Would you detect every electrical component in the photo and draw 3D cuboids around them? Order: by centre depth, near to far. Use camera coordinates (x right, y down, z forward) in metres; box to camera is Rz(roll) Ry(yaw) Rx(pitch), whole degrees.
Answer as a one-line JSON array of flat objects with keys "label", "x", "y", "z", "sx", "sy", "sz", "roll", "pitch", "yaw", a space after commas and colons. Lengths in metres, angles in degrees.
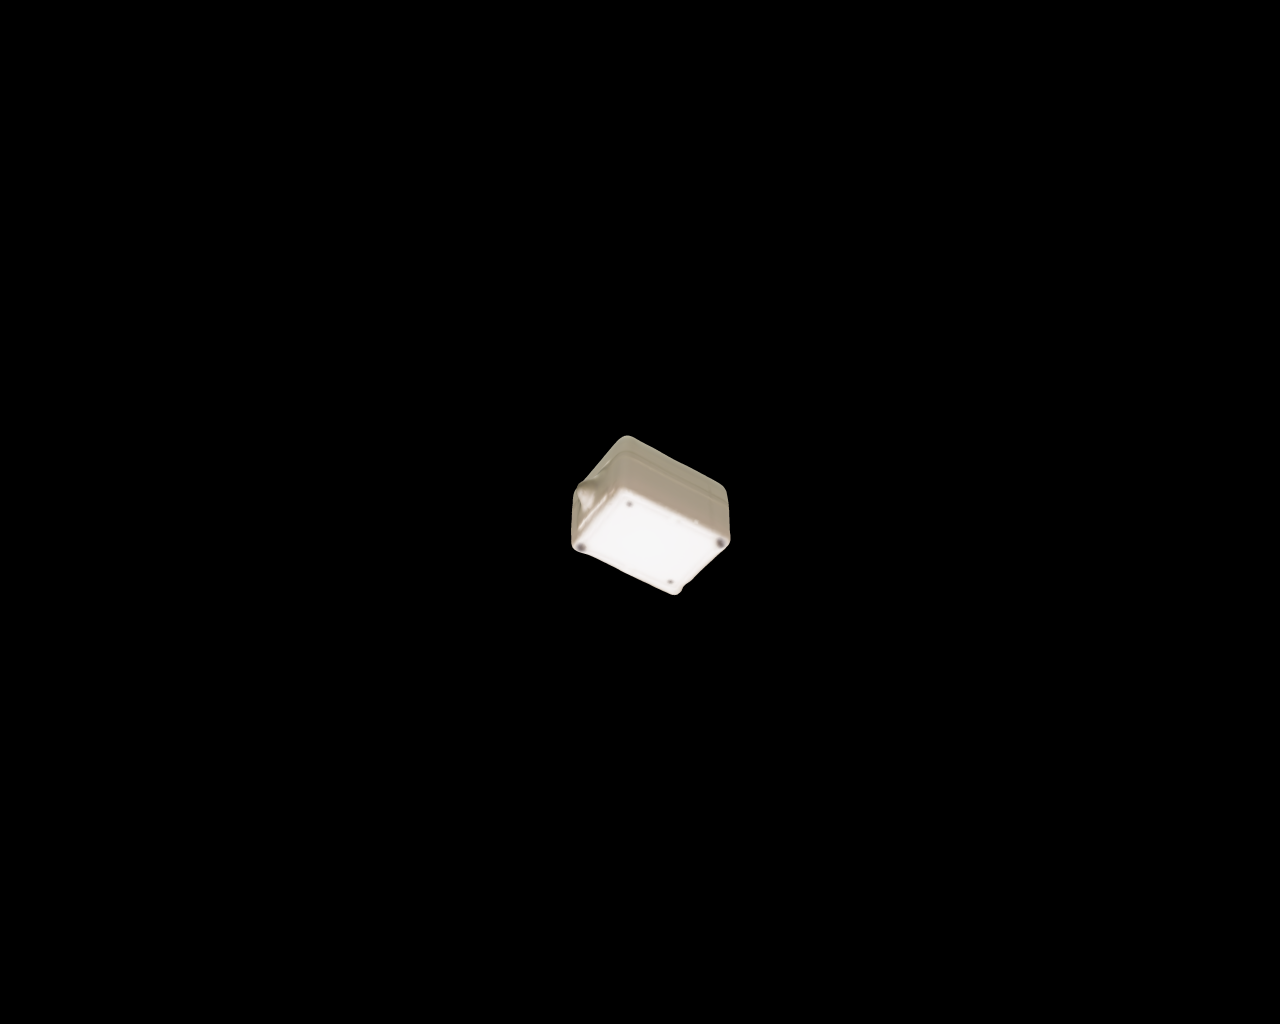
[{"label": "electrical component", "x": 0.001, "y": -0.003, "z": 0.650, "sx": 0.096, "sy": 0.061, "sz": 0.061, "roll": 27, "pitch": -53, "yaw": -22}]
